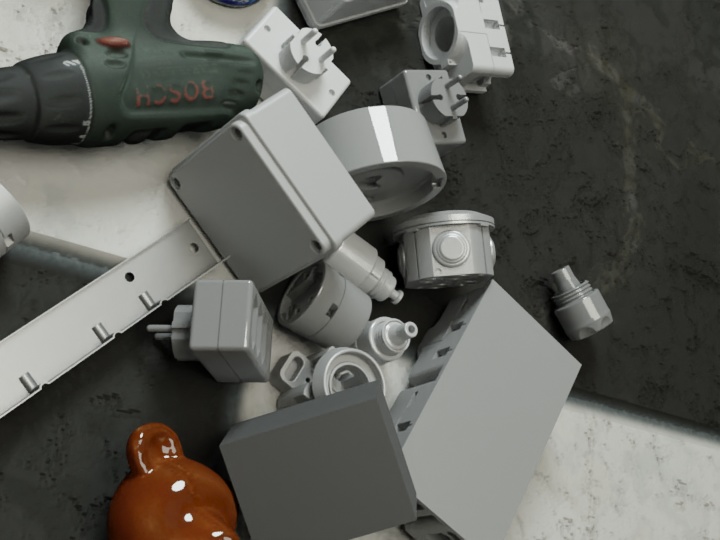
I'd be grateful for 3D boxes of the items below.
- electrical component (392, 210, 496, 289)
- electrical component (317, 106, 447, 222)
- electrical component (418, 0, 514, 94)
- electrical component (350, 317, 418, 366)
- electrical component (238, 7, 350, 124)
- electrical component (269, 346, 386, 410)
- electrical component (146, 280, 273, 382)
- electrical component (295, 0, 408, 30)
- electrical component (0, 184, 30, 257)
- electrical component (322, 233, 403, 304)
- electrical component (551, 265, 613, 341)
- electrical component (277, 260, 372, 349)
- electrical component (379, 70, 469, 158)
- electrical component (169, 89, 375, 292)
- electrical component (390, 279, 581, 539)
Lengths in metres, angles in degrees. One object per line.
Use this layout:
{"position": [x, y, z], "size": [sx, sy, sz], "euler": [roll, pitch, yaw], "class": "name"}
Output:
{"position": [0.067, -0.015, 0.842], "size": [0.080, 0.080, 0.051], "euler": [1, 79, -34], "class": "electrical component"}
{"position": [0.006, -0.084, 0.808], "size": [0.108, 0.108, 0.060], "euler": [1, 68, -34], "class": "electrical component"}
{"position": [0.089, -0.204, 0.939], "size": [0.056, 0.050, 0.089], "euler": [-3, 76, -35], "class": "electrical component"}
{"position": [0.020, 0.051, 0.797], "size": [0.035, 0.061, 0.035], "euler": [12, 68, -31], "class": "electrical component"}
{"position": [-0.046, -0.158, 0.815], "size": [0.083, 0.076, 0.047], "euler": [43, 55, -15], "class": "electrical component"}
{"position": [-0.018, 0.087, 0.762], "size": [0.078, 0.057, 0.058], "euler": [42, 55, -16], "class": "electrical component"}
{"position": [-0.103, 0.042, 0.715], "size": [0.076, 0.083, 0.047], "euler": [0, 70, 5], "class": "electrical component"}
{"position": [-0.012, -0.265, 0.887], "size": [0.109, 0.056, 0.108], "euler": [-26, 89, -37], "class": "electrical component"}
{"position": [-0.238, -0.026, 0.653], "size": [0.055, 0.055, 0.047], "euler": [47, 58, -12], "class": "electrical component"}
{"position": [0.000, 0.000, 0.814], "size": [0.078, 0.040, 0.040], "euler": [36, 57, -20], "class": "electrical component"}
{"position": [0.188, 0.027, 0.932], "size": [0.043, 0.043, 0.062], "euler": [-27, 88, -37], "class": "electrical component"}
{"position": [-0.025, 0.028, 0.780], "size": [0.047, 0.055, 0.055], "euler": [34, 58, -25], "class": "electrical component"}
{"position": [0.062, -0.134, 0.879], "size": [0.047, 0.077, 0.065], "euler": [-7, 79, -36], "class": "electrical component"}
{"position": [-0.063, -0.052, 0.746], "size": [0.056, 0.109, 0.108], "euler": [-40, 98, -39], "class": "electrical component"}
{"position": [0.082, 0.115, 0.818], "size": [0.105, 0.060, 0.186], "euler": [43, 55, -15], "class": "electrical component"}
